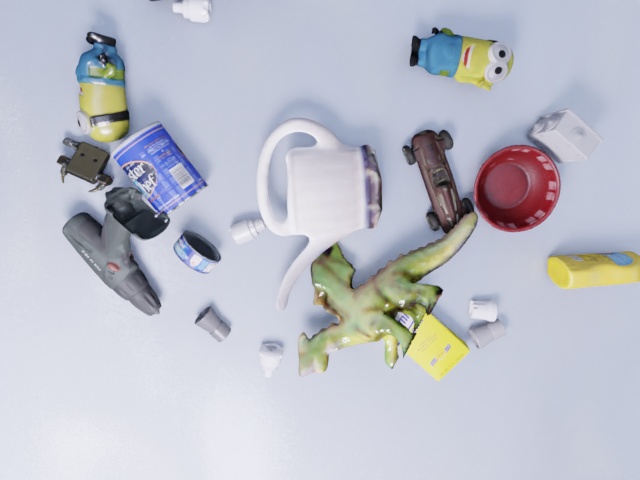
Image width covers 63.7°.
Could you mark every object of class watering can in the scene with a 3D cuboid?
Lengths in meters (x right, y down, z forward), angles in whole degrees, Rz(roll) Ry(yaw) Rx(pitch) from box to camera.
[{"bbox_3d":[0.003,-0.047,0.930,0.224,0.105,0.345,-4,100,-2],"label":"watering can"}]

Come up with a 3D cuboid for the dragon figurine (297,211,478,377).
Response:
[{"bbox_3d":[0.091,0.082,0.945,0.244,0.121,0.411,29,87,15],"label":"dragon figurine"}]
